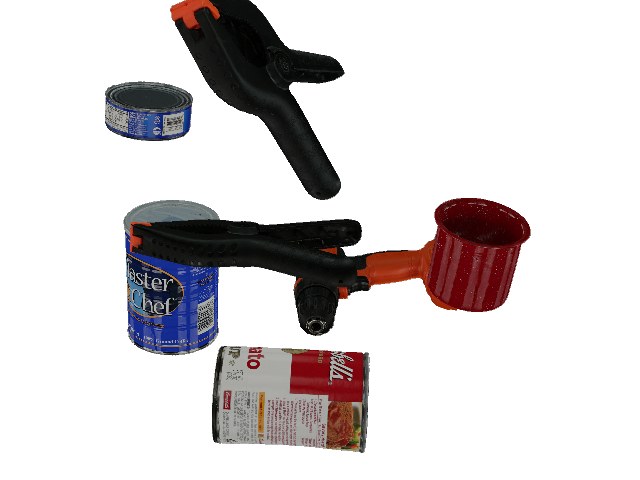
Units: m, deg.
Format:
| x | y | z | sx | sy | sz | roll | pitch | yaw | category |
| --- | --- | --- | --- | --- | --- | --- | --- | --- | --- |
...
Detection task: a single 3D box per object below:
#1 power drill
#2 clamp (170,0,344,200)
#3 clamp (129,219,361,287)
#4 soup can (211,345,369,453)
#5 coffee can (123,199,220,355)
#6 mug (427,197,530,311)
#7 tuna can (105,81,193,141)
| x | y | z | sx | sy | sz | roll | pitch | yaw | category |
| --- | --- | --- | --- | --- | --- | --- | --- | --- | --- |
| 0.063 | 0.049 | 1.233 | 0.187 | 0.057 | 0.184 | -2 | 28 | 1 | power drill |
| -0.035 | -0.102 | 0.725 | 0.039 | 0.120 | 0.171 | -26 | -31 | 30 | clamp |
| -0.061 | 0.006 | 0.923 | 0.210 | 0.036 | 0.164 | 2 | 13 | -4 | clamp |
| -0.019 | 0.107 | 0.726 | 0.102 | 0.068 | 0.068 | 3 | 0 | 1 | soup can |
| -0.162 | 0.040 | 1.172 | 0.103 | 0.140 | 0.103 | 3 | 27 | -1 | coffee can |
| 0.146 | 0.010 | 1.050 | 0.093 | 0.081 | 0.117 | -6 | 34 | -22 | mug |
| -0.170 | -0.128 | 1.056 | 0.086 | 0.034 | 0.086 | 6 | 25 | -3 | tuna can |
